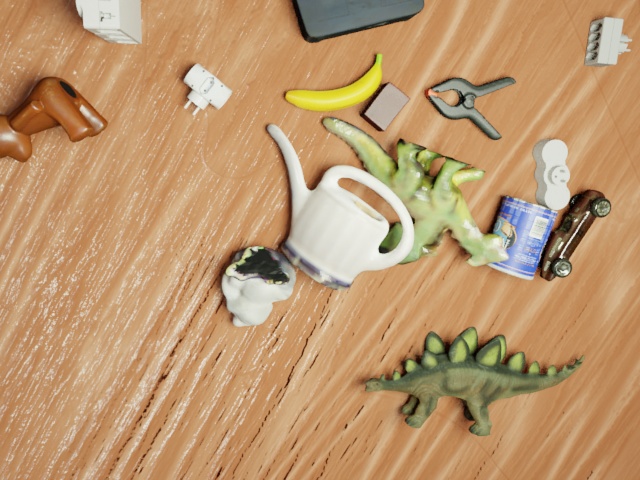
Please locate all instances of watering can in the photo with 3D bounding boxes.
[{"bbox_3d":[0.003,-0.048,0.964,0.349,0.104,0.222,35,104,9],"label":"watering can"}]

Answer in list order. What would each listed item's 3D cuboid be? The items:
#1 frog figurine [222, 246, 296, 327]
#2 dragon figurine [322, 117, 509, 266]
[{"bbox_3d":[-0.119,0.093,0.990,0.137,0.125,0.155,-3,138,-13],"label":"frog figurine"},{"bbox_3d":[0.168,-0.064,0.983,0.411,0.123,0.240,20,104,8],"label":"dragon figurine"}]
